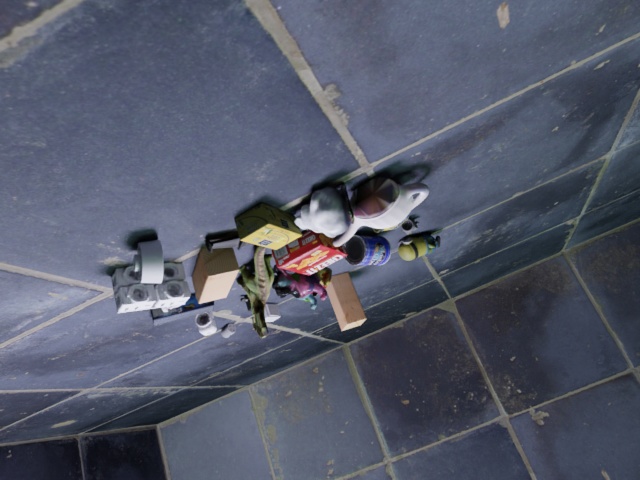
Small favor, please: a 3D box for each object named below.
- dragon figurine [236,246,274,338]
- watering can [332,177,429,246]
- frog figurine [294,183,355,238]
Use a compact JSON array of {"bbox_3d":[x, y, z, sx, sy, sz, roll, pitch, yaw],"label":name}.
[{"bbox_3d":[-0.183,0.182,1.619,0.122,0.247,0.402,-10,158,-14],"label":"dragon figurine"},{"bbox_3d":[0.148,-0.076,1.481,0.345,0.106,0.222,-29,157,19],"label":"watering can"},{"bbox_3d":[0.004,-0.068,1.360,0.159,0.125,0.134,-15,126,8],"label":"frog figurine"}]
